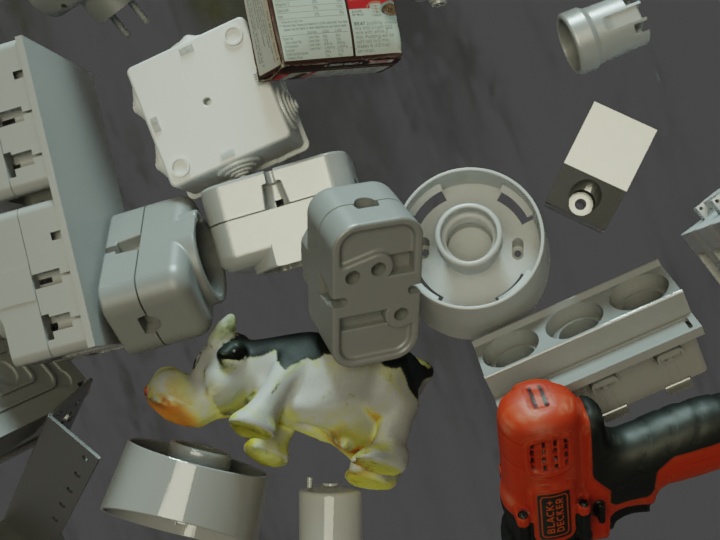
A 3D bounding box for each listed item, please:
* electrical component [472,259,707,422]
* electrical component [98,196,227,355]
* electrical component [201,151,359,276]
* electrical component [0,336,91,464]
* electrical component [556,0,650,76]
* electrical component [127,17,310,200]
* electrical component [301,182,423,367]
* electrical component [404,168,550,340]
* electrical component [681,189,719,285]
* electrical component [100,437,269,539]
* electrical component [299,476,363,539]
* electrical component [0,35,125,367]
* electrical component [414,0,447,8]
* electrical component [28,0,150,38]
[{"bbox_3d":[0.138,0.052,0.642,0.121,0.078,0.063,-25,114,7],"label":"electrical component"},{"bbox_3d":[-0.120,0.001,0.667,0.059,0.095,0.053,-16,128,7],"label":"electrical component"},{"bbox_3d":[-0.045,-0.032,0.678,0.095,0.054,0.059,-16,86,7],"label":"electrical component"},{"bbox_3d":[-0.236,0.080,0.669,0.078,0.113,0.057,48,114,7],"label":"electrical component"},{"bbox_3d":[0.150,-0.147,0.663,0.046,0.040,0.040,-21,85,1],"label":"electrical component"},{"bbox_3d":[-0.092,-0.104,0.691,0.100,0.048,0.099,-23,84,7],"label":"electrical component"},{"bbox_3d":[0.000,0.000,0.626,0.054,0.059,0.095,-10,123,-17],"label":"electrical component"},{"bbox_3d":[0.069,-0.011,0.669,0.099,0.064,0.099,-2,74,8],"label":"electrical component"},{"bbox_3d":[0.237,-0.032,0.590,0.089,0.150,0.061,-37,84,6],"label":"electrical component"},{"bbox_3d":[-0.106,0.140,0.662,0.099,0.099,0.064,14,84,8],"label":"electrical component"},{"bbox_3d":[-0.018,0.169,0.675,0.040,0.040,0.078,-1,88,8],"label":"electrical component"},{"bbox_3d":[-0.195,-0.037,0.673,0.060,0.105,0.186,-15,86,7],"label":"electrical component"},{"bbox_3d":[0.040,-0.205,0.677,0.043,0.043,0.081,-15,86,7],"label":"electrical component"},{"bbox_3d":[-0.170,-0.188,0.702,0.077,0.043,0.079,-24,117,30],"label":"electrical component"}]
